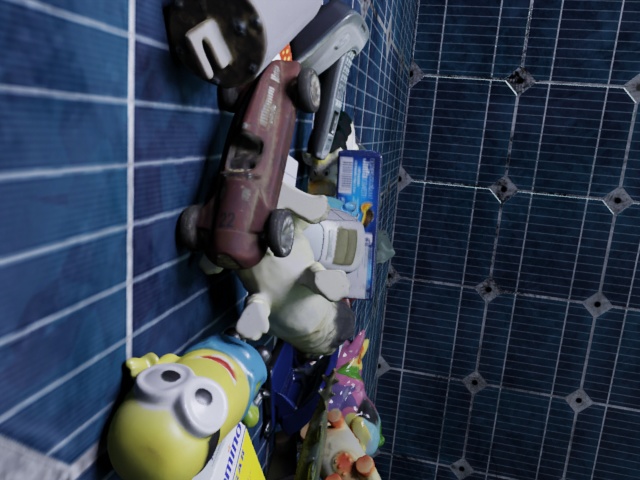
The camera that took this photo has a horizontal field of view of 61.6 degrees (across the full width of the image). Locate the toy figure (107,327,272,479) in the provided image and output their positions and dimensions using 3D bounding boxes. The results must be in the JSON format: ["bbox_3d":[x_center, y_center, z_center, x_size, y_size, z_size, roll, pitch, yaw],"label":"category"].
[{"bbox_3d":[-0.092,0.127,0.427,0.180,0.082,0.089,-19,115,-80],"label":"toy figure"}]

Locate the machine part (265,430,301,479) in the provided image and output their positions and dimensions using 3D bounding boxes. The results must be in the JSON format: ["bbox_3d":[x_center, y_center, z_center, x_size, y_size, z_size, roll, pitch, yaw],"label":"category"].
[{"bbox_3d":[-0.053,0.331,0.775,0.039,0.084,0.139,52,21,-20],"label":"machine part"}]

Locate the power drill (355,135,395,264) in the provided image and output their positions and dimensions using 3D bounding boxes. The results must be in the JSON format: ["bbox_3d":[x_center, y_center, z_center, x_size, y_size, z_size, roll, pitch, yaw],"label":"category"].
[{"bbox_3d":[0.076,-0.073,0.963,0.232,0.086,0.207,-99,179,-58],"label":"power drill"}]

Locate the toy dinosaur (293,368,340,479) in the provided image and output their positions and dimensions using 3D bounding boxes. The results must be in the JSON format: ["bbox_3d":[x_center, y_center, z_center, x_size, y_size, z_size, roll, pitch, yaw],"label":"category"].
[{"bbox_3d":[-0.048,0.378,0.596,0.198,0.105,0.471,120,-17,-73],"label":"toy dinosaur"}]

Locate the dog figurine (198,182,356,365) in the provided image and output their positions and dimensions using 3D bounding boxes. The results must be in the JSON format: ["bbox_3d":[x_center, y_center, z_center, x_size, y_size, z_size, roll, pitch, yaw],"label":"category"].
[{"bbox_3d":[-0.036,0.033,0.542,0.190,0.121,0.172,71,4,-71],"label":"dog figurine"}]

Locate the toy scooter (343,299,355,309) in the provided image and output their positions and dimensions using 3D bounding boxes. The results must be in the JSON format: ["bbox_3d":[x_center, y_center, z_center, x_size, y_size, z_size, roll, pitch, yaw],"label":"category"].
[{"bbox_3d":[0.035,0.115,1.002,0.184,0.075,0.135,-38,120,-71],"label":"toy scooter"}]

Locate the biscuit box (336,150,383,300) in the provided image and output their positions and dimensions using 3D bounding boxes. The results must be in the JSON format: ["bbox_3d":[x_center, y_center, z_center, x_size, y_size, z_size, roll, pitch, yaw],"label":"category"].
[{"bbox_3d":[0.051,-0.022,0.743,0.063,0.059,0.202,-42,136,-77],"label":"biscuit box"}]

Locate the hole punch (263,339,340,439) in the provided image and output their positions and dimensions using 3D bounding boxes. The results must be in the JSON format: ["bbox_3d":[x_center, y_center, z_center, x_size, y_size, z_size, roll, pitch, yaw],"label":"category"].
[{"bbox_3d":[-0.026,0.209,0.778,0.142,0.092,0.115,-69,166,-60],"label":"hole punch"}]

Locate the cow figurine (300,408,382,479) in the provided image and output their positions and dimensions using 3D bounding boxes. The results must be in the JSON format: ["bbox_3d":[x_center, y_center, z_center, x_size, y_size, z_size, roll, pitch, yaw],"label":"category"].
[{"bbox_3d":[0.027,0.309,0.763,0.195,0.085,0.127,39,-26,62],"label":"cow figurine"}]

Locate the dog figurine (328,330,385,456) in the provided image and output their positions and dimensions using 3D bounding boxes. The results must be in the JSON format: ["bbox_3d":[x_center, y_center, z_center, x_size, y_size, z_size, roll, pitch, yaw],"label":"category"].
[{"bbox_3d":[0.067,0.295,1.074,0.219,0.192,0.108,-63,156,-16],"label":"dog figurine"}]

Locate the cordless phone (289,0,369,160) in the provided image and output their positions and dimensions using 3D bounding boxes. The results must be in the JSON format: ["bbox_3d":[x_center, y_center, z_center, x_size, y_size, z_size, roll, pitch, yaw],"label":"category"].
[{"bbox_3d":[0.001,-0.194,0.678,0.146,0.089,0.184,-32,133,-76],"label":"cordless phone"}]

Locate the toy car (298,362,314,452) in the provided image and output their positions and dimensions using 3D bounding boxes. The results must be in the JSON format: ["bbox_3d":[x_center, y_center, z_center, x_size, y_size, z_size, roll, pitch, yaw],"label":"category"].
[{"bbox_3d":[-0.019,0.294,0.928,0.073,0.056,0.201,-66,160,-54],"label":"toy car"}]

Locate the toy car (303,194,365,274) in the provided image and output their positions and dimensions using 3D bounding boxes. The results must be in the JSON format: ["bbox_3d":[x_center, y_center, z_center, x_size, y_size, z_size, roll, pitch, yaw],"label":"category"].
[{"bbox_3d":[-0.001,-0.002,0.630,0.161,0.103,0.109,7,92,-49],"label":"toy car"}]

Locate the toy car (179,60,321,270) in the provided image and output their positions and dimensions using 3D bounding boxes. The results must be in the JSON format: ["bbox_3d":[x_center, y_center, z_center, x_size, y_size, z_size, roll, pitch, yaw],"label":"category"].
[{"bbox_3d":[-0.056,-0.073,0.452,0.053,0.089,0.202,53,45,-63],"label":"toy car"}]

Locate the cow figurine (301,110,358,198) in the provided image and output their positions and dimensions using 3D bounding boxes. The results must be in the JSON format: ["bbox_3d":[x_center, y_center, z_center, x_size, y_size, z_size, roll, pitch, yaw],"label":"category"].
[{"bbox_3d":[0.016,-0.135,0.811,0.167,0.068,0.098,-73,159,-52],"label":"cow figurine"}]

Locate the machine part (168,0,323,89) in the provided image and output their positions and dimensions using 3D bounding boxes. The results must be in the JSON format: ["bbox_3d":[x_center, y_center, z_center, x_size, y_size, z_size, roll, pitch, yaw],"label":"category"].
[{"bbox_3d":[-0.052,-0.189,0.436,0.243,0.079,0.079,-66,159,-51],"label":"machine part"}]
